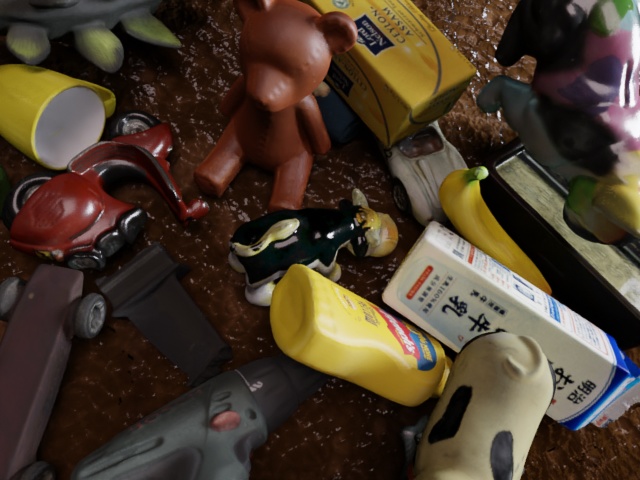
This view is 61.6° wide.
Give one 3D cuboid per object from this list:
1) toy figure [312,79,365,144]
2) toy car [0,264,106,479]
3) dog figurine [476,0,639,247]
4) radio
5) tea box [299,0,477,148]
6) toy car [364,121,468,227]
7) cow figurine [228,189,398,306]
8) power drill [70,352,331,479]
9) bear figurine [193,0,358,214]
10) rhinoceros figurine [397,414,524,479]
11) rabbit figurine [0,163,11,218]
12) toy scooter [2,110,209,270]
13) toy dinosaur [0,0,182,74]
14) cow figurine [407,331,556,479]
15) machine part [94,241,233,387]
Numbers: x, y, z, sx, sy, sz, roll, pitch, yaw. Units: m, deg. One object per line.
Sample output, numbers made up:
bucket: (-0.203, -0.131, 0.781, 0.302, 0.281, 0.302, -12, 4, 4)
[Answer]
toy figure: (-0.013, -0.172, 0.581, 0.058, 0.064, 0.154, -33, 74, -24)
toy car: (-0.243, 0.120, 0.442, 0.089, 0.053, 0.202, 8, 71, 8)
dog figurine: (0.245, -0.101, 0.456, 0.108, 0.191, 0.219, -11, 53, -19)
radio: (0.274, -0.014, 0.550, 0.131, 0.073, 0.230, -37, 77, -19)
tea box: (0.057, -0.187, 0.533, 0.098, 0.068, 0.170, -34, 78, -26)
toy car: (0.097, -0.107, 0.574, 0.073, 0.056, 0.202, -17, 72, -13)
cow figurine: (-0.001, -0.003, 0.499, 0.167, 0.098, 0.068, -18, 65, -13)
power drill: (-0.056, 0.164, 0.382, 0.232, 0.085, 0.207, -21, 30, -16)
bear figurine: (-0.043, -0.116, 0.486, 0.120, 0.195, 0.132, 22, 68, -1)
rhinoceros figurine: (0.101, 0.207, 0.446, 0.190, 0.073, 0.112, -41, 68, -18)
rabbit figurine: (-0.359, -0.074, 0.469, 0.159, 0.121, 0.170, 25, 70, -4)
toy scooter: (-0.186, -0.035, 0.500, 0.135, 0.075, 0.184, 37, 65, 12)
toy dinosaur: (-0.228, -0.263, 0.556, 0.199, 0.105, 0.471, 37, 55, 16)
cow figurine: (0.102, 0.149, 0.364, 0.086, 0.127, 0.195, 26, 64, 18)
machine part: (-0.135, 0.068, 0.486, 0.084, 0.039, 0.139, -35, 75, -24)
